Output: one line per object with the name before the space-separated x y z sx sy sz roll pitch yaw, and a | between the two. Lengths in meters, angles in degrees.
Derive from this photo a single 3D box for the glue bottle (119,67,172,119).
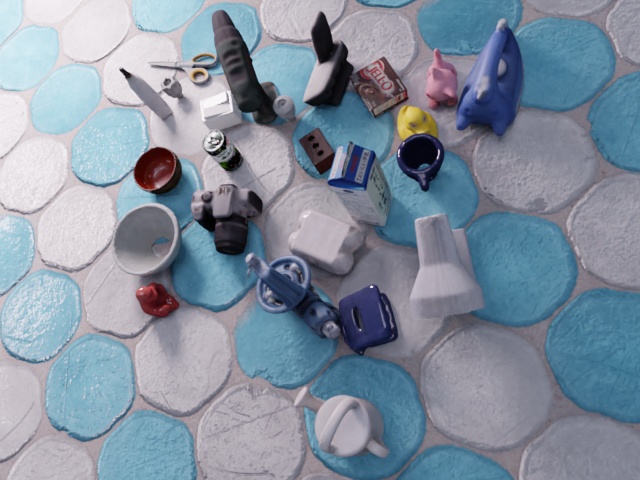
glue bottle | -0.419 -0.357 1.352 0.037 0.173 0.078 -40 65 1

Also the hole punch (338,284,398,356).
hole punch | 0.085 0.150 1.070 0.101 0.091 0.108 -19 67 10

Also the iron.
iron | 0.343 -0.344 1.131 0.118 0.142 0.258 12 76 21

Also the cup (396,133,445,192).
cup | 0.205 -0.139 1.129 0.091 0.095 0.118 -11 69 14

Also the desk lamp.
desk lamp | 0.212 0.052 0.997 0.117 0.214 0.203 -11 69 13

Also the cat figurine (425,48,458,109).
cat figurine | 0.246 -0.328 1.168 0.067 0.118 0.128 -7 70 15

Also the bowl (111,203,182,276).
bowl | -0.370 0.007 1.268 0.167 0.075 0.167 -5 71 15

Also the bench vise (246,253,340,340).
bench vise | -0.044 0.091 1.059 0.206 0.220 0.121 22 80 23

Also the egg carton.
egg carton | 0.011 0.004 1.155 0.150 0.069 0.107 21 79 22

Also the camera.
camera | -0.206 -0.042 1.220 0.143 0.101 0.137 -4 71 16

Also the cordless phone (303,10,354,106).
cordless phone | -0.002 -0.385 1.227 0.094 0.185 0.148 11 76 20

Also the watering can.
watering can | 0.035 0.314 0.973 0.172 0.194 0.101 6 74 19

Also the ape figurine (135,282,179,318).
ape figurine | -0.355 0.124 1.214 0.076 0.092 0.078 -14 68 12

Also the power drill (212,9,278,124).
power drill | -0.161 -0.359 1.254 0.075 0.209 0.229 -23 67 9

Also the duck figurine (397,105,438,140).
duck figurine | 0.195 -0.243 1.172 0.077 0.086 0.104 -32 66 5
